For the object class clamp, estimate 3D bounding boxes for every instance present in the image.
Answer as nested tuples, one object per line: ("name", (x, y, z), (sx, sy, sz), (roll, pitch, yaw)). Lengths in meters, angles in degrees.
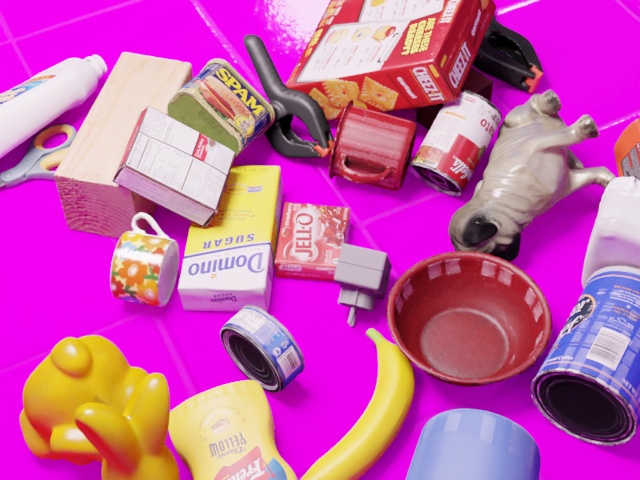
("clamp", (0.197, -0.258, 1.355), (0.164, 0.036, 0.210), (-15, 52, -29))
("clamp", (-0.056, -0.145, 1.256), (0.171, 0.120, 0.039), (48, 38, 14))

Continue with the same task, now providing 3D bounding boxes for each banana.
("banana", (0.045, 0.170, 1.011), (0.070, 0.037, 0.197), (4, 46, 29))

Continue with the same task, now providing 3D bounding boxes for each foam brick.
("foam brick", (0.162, -0.166, 1.279), (0.078, 0.053, 0.051), (-35, 57, -26))

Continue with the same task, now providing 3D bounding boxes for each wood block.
("wood block", (-0.215, -0.108, 1.215), (0.090, 0.091, 0.206), (10, 50, 9))

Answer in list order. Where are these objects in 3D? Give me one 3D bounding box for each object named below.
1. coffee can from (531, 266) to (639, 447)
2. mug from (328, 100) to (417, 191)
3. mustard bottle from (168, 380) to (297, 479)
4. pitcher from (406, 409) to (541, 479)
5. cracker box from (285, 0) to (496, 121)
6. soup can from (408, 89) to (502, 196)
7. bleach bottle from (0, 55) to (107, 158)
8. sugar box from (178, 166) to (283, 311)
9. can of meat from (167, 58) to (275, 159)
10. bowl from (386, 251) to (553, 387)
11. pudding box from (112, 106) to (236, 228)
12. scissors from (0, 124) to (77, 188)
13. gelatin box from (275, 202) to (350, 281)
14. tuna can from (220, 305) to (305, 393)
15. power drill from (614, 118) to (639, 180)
("coffee can", (0.275, 0.108, 1.010), (0.103, 0.103, 0.140), (24, 55, 20))
("mug", (0.058, -0.097, 1.196), (0.081, 0.093, 0.117), (16, 34, 8))
("mustard bottle", (-0.068, 0.222, 0.952), (0.096, 0.058, 0.192), (-20, 52, -7))
("pitcher", (0.120, 0.269, 0.875), (0.145, 0.149, 0.242), (1, 45, 22))
("cracker box", (0.082, -0.225, 1.255), (0.214, 0.072, 0.164), (-3, 49, 38))
("soup can", (0.152, -0.109, 1.197), (0.069, 0.068, 0.102), (26, 80, 21))
("bleach bottle", (-0.358, -0.151, 1.268), (0.103, 0.068, 0.250), (2, 34, 46))
("sugar box", (-0.094, -0.005, 1.152), (0.093, 0.048, 0.176), (0, 48, 5))
("can of meat", (-0.113, -0.143, 1.203), (0.102, 0.058, 0.083), (45, 40, -6))
("bowl", (0.146, 0.089, 1.061), (0.162, 0.055, 0.162), (-1, 50, 1))
("pudding box", (-0.153, -0.078, 1.131), (0.113, 0.039, 0.090), (26, 52, -15))
("scissors", (-0.359, -0.087, 1.249), (0.201, 0.016, 0.096), (-15, 49, -11))
("gelatin box", (-0.008, 0.002, 1.156), (0.073, 0.030, 0.089), (5, 50, 5))
("tuna can", (-0.056, 0.106, 1.032), (0.086, 0.086, 0.033), (34, 60, 26))
("power drill", (0.414, -0.069, 1.152), (0.187, 0.057, 0.184), (14, 47, -13))
